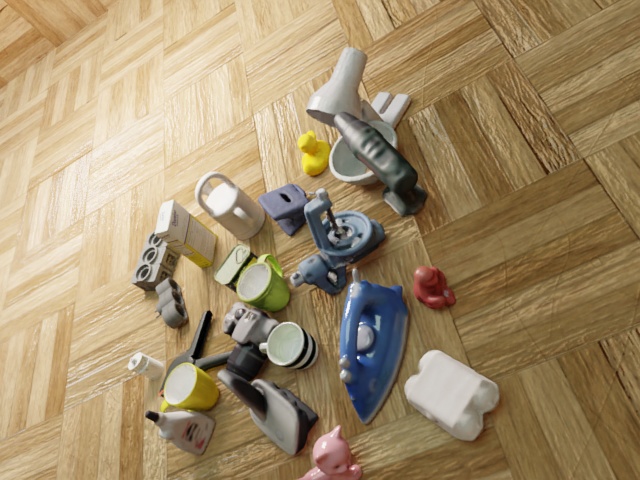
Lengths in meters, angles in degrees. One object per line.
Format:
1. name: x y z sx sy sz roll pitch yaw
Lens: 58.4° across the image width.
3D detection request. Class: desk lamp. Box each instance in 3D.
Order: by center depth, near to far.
1. desk lamp: 0.084 -0.316 1.304 0.117 0.214 0.203 19 73 41

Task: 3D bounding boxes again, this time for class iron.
1. iron: 0.075 0.184 1.024 0.118 0.142 0.258 -6 57 31

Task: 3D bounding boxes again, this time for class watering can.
1. watering can: -0.231 -0.090 1.378 0.172 0.195 0.101 5 64 36

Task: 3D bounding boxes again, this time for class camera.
1. camera: -0.153 0.212 1.187 0.142 0.101 0.137 17 71 40

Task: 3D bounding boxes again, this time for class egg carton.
1. egg carton: 0.212 0.252 0.936 0.149 0.070 0.107 26 77 42

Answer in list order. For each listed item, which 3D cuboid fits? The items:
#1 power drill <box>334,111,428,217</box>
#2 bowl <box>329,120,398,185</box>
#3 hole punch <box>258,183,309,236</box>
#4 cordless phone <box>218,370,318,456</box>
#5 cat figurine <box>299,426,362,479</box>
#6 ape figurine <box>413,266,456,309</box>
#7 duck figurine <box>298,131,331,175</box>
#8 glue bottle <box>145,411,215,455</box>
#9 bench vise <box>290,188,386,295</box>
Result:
1. power drill: 0.130 -0.147 1.163 0.075 0.209 0.229 -43 47 2
2. bowl: 0.109 -0.183 1.295 0.167 0.075 0.167 -17 53 24
3. hole punch: -0.077 -0.084 1.342 0.101 0.091 0.108 -44 46 1
4. cordless phone: -0.103 0.304 1.034 0.147 0.186 0.094 23 75 41
5. cat figurine: 0.009 0.375 0.957 0.128 0.118 0.067 -42 47 3
6. ape figurine: 0.200 0.080 1.044 0.075 0.092 0.078 1 61 34
7. duck figurine: -0.023 -0.218 1.398 0.077 0.086 0.104 -4 59 32
8. glue bottle: -0.279 0.365 1.119 0.037 0.174 0.078 1 62 35
9. bench vise: 0.018 0.008 1.126 0.121 0.220 0.207 24 76 42
